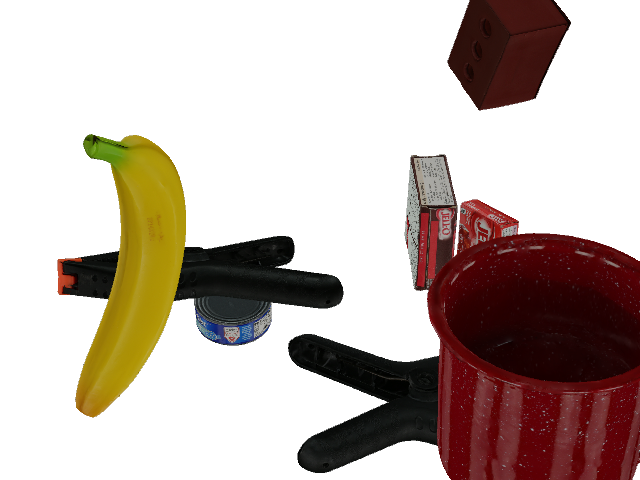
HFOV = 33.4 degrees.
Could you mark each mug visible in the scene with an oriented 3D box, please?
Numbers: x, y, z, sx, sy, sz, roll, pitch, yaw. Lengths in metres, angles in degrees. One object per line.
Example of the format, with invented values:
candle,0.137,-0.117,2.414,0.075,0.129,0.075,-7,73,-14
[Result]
mug,0.099,0.058,0.418,0.117,0.081,0.093,7,37,14

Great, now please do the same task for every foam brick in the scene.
foam brick,0.132,-0.140,0.758,0.051,0.053,0.078,-16,-31,-21

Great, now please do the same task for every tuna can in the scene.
tuna can,-0.096,0.077,1.181,0.086,0.034,0.086,0,36,0

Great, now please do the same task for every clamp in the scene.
clamp,0.059,0.109,0.681,0.171,0.039,0.120,4,37,3
clamp,-0.092,0.027,0.820,0.209,0.036,0.165,-3,11,-21

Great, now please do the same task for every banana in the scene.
banana,-0.109,0.015,0.607,0.069,0.198,0.037,-18,43,-33

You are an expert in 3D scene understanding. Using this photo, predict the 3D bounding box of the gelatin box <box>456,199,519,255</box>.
gelatin box,0.197,0.005,1.270,0.030,0.089,0.073,-16,32,-30

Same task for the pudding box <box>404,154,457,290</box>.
pudding box,0.104,-0.018,1.002,0.039,0.090,0.113,0,29,-2
